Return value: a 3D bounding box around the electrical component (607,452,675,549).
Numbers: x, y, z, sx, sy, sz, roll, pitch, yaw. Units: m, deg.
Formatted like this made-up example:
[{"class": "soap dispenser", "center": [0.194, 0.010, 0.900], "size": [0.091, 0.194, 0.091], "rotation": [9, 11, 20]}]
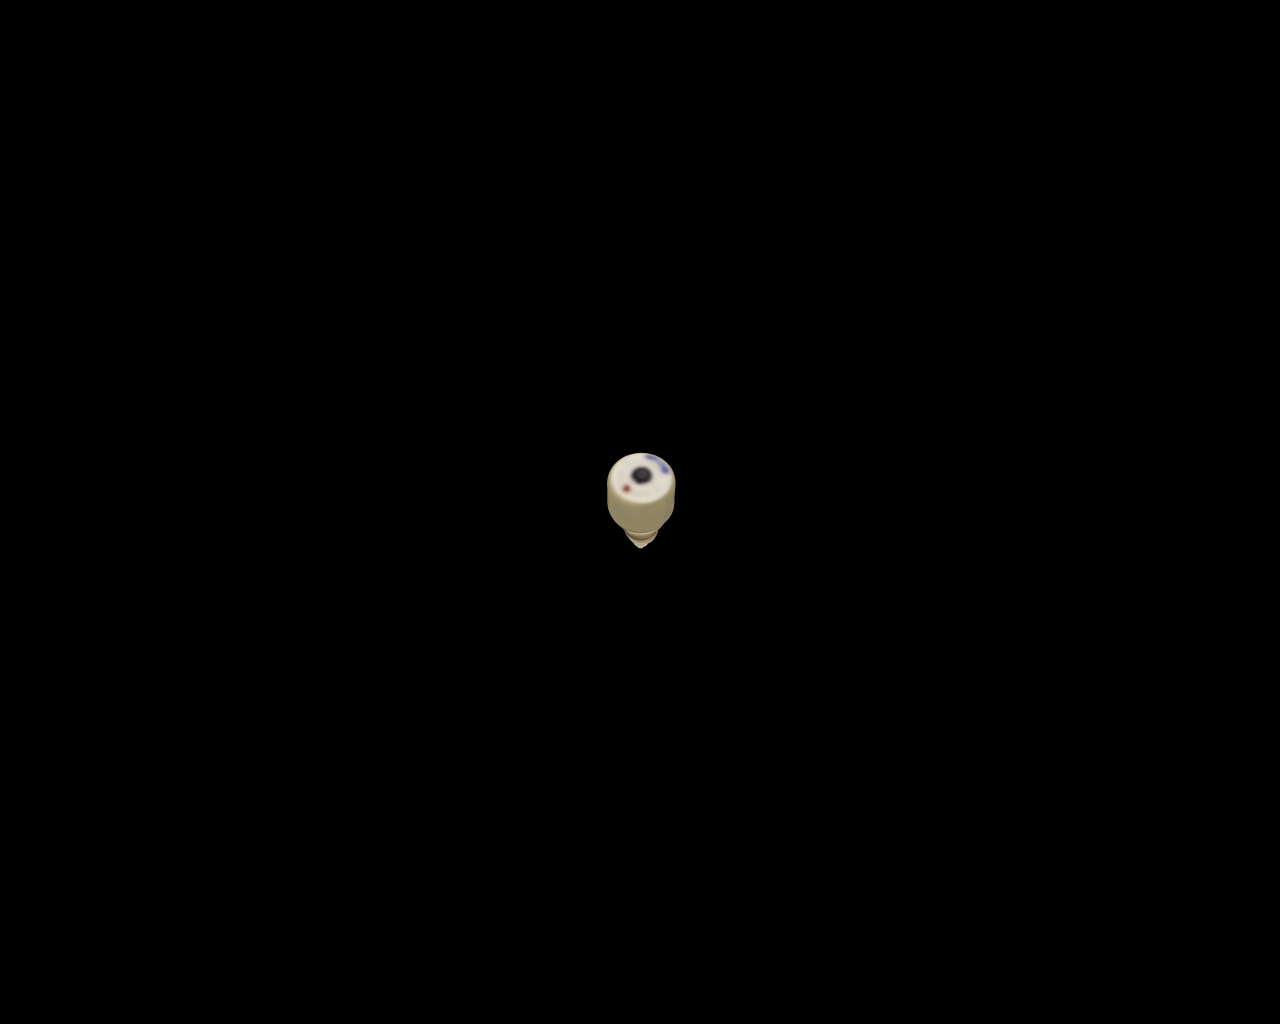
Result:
[{"class": "electrical component", "center": [0.001, -0.003, 0.650], "size": [0.040, 0.040, 0.078], "rotation": [0, -33, 0]}]
